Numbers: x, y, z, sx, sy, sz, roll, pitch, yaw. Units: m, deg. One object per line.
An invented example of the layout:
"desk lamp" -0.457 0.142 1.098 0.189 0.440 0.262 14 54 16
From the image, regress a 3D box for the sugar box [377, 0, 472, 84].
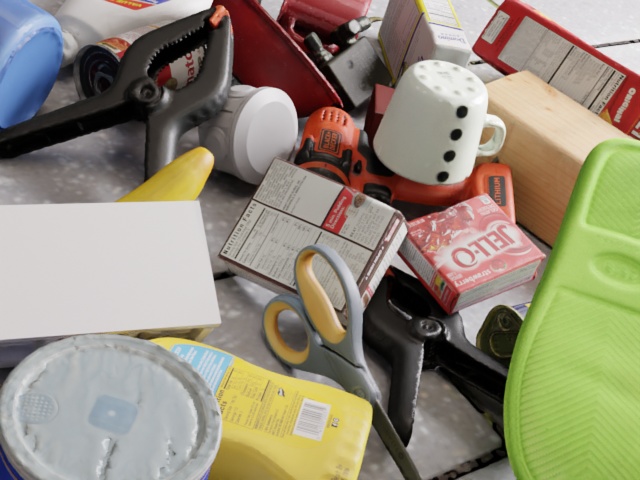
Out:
"sugar box" 0.104 -0.200 1.084 0.048 0.093 0.176 7 39 -17

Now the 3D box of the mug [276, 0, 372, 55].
"mug" 0.001 -0.223 1.078 0.081 0.093 0.117 22 40 -3

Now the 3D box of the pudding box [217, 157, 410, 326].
"pudding box" -0.005 0.001 0.777 0.114 0.039 0.090 24 78 24

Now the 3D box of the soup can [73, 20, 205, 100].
"soup can" -0.155 -0.150 0.933 0.068 0.069 0.102 34 39 20

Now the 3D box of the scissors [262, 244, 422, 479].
"scissors" 0.014 0.102 0.708 0.016 0.096 0.202 -3 70 -46

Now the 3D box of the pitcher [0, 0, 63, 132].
"pitcher" -0.338 -0.177 0.846 0.243 0.145 0.149 28 72 8

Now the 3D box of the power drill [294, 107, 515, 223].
"power drill" 0.065 -0.033 0.883 0.187 0.057 0.184 16 40 -5

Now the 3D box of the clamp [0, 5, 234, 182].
"clamp" -0.145 -0.107 0.843 0.165 0.036 0.210 25 69 13

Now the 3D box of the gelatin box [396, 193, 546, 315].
"gelatin box" 0.111 0.009 0.797 0.089 0.030 0.073 -20 55 -28

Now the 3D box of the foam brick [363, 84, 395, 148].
"foam brick" 0.080 -0.101 0.983 0.078 0.051 0.053 14 38 -5

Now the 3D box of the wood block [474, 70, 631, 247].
"wood block" 0.224 -0.055 0.950 0.090 0.091 0.206 -24 53 -42

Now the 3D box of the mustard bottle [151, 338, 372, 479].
"mustard bottle" -0.068 0.106 0.648 0.191 0.058 0.096 20 34 2

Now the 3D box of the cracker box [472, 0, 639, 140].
"cracker box" 0.275 -0.147 1.055 0.214 0.072 0.164 39 14 28

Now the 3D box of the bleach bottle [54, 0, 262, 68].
"bleach bottle" -0.163 -0.216 1.021 0.103 0.068 0.250 30 40 17

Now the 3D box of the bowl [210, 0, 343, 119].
"bowl" -0.052 -0.161 0.962 0.162 0.055 0.162 47 1 -2

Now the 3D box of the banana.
"banana" -0.164 -0.014 0.750 0.197 0.069 0.037 -13 11 -18

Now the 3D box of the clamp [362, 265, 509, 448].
"clamp" 0.086 0.078 0.765 0.120 0.039 0.171 4 38 -20

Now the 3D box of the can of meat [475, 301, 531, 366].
"can of meat" 0.179 0.087 0.778 0.083 0.057 0.102 -10 46 -35

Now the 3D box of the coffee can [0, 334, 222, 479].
"coffee can" -0.112 0.131 0.528 0.102 0.140 0.103 11 37 -9
